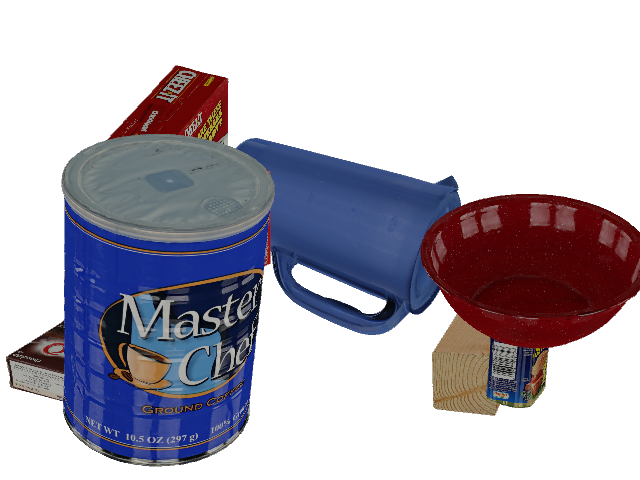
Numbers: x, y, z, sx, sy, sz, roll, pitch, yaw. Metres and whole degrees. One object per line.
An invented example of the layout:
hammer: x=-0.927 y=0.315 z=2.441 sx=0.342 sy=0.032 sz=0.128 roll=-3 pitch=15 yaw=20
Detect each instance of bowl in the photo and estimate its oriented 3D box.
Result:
bowl: x=0.152 y=0.029 z=0.769 sx=0.162 sy=0.055 sz=0.162 roll=-3 pitch=33 yaw=1

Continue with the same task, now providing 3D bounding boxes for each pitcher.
pitcher: x=0.012 y=-0.014 z=1.095 sx=0.243 sy=0.145 sz=0.149 roll=19 pitch=25 yaw=22

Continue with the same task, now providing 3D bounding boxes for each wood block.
wood block: x=0.231 y=0.166 z=1.547 sx=0.091 sy=0.090 sz=0.205 roll=3 pitch=18 yaw=19

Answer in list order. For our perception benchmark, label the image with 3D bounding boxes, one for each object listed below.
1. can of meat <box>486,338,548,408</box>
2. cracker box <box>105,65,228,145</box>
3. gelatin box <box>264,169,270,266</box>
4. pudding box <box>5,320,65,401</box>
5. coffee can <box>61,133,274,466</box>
can of meat: x=0.220 y=0.131 z=1.184 sx=0.058 sy=0.084 sz=0.102 roll=7 pitch=12 yaw=24
cracker box: x=-0.161 y=-0.052 z=1.134 sx=0.072 sy=0.214 sz=0.164 roll=16 pitch=43 yaw=13
gelatin box: x=-0.074 y=-0.010 z=0.873 sx=0.030 sy=0.089 sz=0.073 roll=23 pitch=35 yaw=33
pudding box: x=-0.227 y=0.118 z=1.021 sx=0.114 sy=0.039 sz=0.089 roll=8 pitch=21 yaw=24
coffee can: x=-0.081 y=0.029 z=0.552 sx=0.102 sy=0.140 sz=0.103 roll=6 pitch=30 yaw=-3
